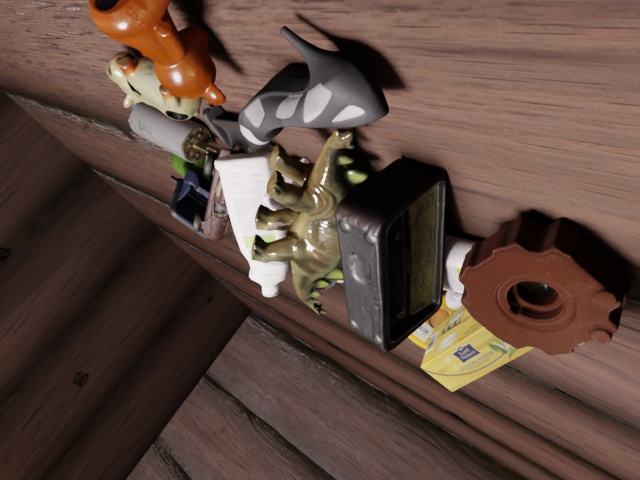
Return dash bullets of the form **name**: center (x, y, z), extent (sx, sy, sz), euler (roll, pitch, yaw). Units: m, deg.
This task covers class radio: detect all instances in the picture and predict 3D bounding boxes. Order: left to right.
- **radio**: center (0.095, 0.025, 0.691), extent (0.073, 0.131, 0.229), euler (27, 139, 39)

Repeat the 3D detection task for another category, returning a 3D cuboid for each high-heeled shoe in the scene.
- **high-heeled shoe**: center (-0.012, -0.141, 0.631), extent (0.145, 0.086, 0.248), euler (42, 156, 2)

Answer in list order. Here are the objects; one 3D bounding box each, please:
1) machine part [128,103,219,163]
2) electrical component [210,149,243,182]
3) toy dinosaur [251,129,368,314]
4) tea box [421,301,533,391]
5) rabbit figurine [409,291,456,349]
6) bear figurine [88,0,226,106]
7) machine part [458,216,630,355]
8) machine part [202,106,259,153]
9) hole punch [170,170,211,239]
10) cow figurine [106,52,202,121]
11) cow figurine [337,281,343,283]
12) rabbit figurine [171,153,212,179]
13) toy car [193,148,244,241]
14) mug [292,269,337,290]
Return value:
- **machine part**: center (-0.298, -0.217, 1.069), extent (0.243, 0.079, 0.079), euler (29, 163, 27)
- **electrical component**: center (-0.177, -0.133, 1.066), extent (0.047, 0.075, 0.119), euler (42, 167, -19)
- **toy dinosaur**: center (-0.002, -0.002, 0.803), extent (0.199, 0.105, 0.471), euler (11, 148, -7)
- **tea box**: center (0.234, 0.140, 0.790), extent (0.068, 0.098, 0.169), euler (39, 134, -5)
- **rabbit figurine**: center (0.219, 0.141, 0.993), extent (0.162, 0.122, 0.173), euler (26, 178, 2)
- **bear figurine**: center (-0.182, -0.260, 0.668), extent (0.120, 0.132, 0.195), euler (30, -178, 28)
- **machine part**: center (0.248, 0.057, 0.613), extent (0.180, 0.056, 0.179), euler (20, 138, 19)
- **machine part**: center (-0.144, -0.184, 0.895), extent (0.139, 0.039, 0.084), euler (22, 147, 45)
- **hole punch**: center (-0.229, -0.083, 1.084), extent (0.142, 0.092, 0.116), euler (36, -148, -34)
- **cow figurine**: center (-0.278, -0.260, 0.897), extent (0.195, 0.085, 0.127), euler (30, 157, 20)
- **cow figurine**: center (0.013, 0.017, 1.100), extent (0.167, 0.068, 0.098), euler (37, 160, -14)
- **rabbit figurine**: center (-0.278, -0.135, 1.206), extent (0.170, 0.121, 0.159), euler (56, 167, -14)
- **toy car**: center (-0.179, -0.077, 0.990), extent (0.089, 0.053, 0.202), euler (11, 131, -14)
- **mug**: center (-0.004, 0.049, 1.030), extent (0.109, 0.080, 0.107), euler (2, -177, -20)
